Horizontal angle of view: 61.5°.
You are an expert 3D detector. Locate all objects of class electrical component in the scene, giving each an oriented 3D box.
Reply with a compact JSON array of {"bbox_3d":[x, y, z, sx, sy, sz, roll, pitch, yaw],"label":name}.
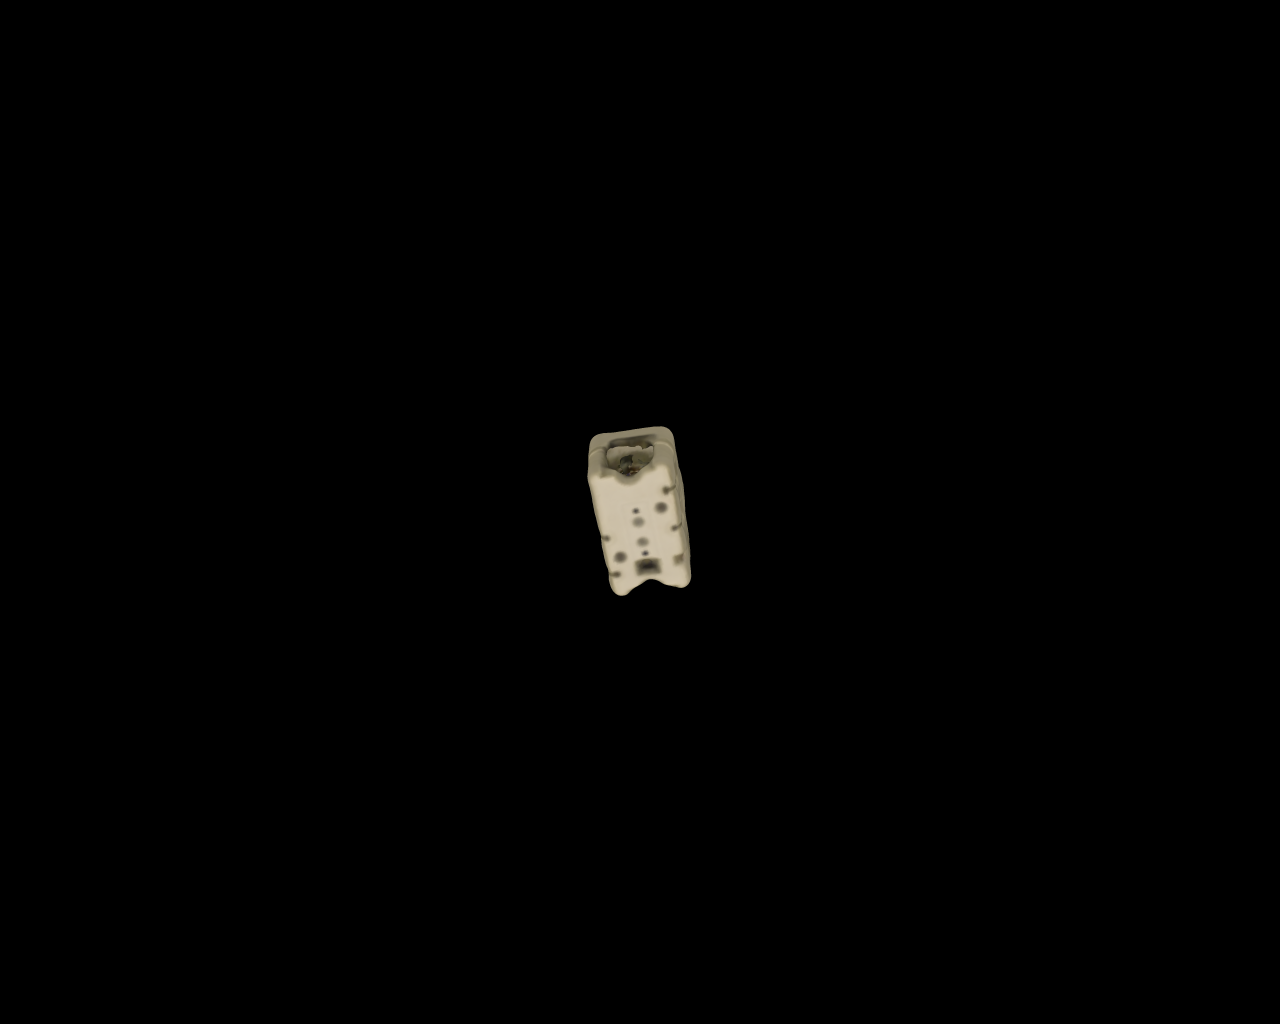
[{"bbox_3d":[0.001,-0.003,0.650,0.050,0.089,0.056,-7,32,5],"label":"electrical component"}]
